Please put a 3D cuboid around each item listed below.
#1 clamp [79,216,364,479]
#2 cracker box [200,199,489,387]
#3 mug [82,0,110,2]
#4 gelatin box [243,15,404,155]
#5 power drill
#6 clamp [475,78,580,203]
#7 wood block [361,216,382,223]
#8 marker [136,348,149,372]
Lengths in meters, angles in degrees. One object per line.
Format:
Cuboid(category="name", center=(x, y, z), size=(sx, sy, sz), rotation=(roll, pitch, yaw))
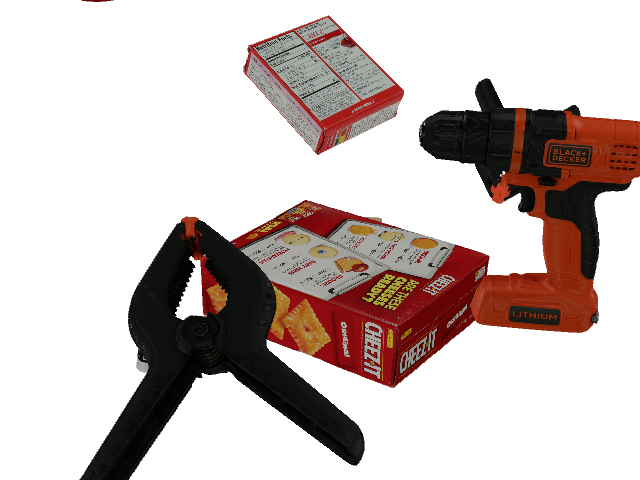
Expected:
Cuboid(category="clamp", center=(-0.060, 0.068, 0.657), size=(0.164, 0.210, 0.036), rotation=(-6, -42, 3))
Cuboid(category="cracker box", center=(0.022, 0.043, 0.984), size=(0.214, 0.072, 0.163), rotation=(18, 31, 32))
Cuboid(category="mug", center=(-0.174, -0.228, 0.785), size=(0.117, 0.081, 0.093), rotation=(-3, 40, 3))
Cuboid(category="gelatin box", center=(0.001, -0.109, 0.739), size=(0.073, 0.089, 0.030), rotation=(-29, -25, -29))
Cuboid(category="power drill", center=(0.169, -0.018, 0.881), size=(0.184, 0.188, 0.057), rotation=(6, 29, 9))
Cuboid(category="clamp", center=(0.205, -0.113, 1.169), size=(0.120, 0.039, 0.171), rotation=(21, 49, 17))
Cuboid(category="wood block", center=(0.022, 0.047, 1.310), size=(0.091, 0.090, 0.206), rotation=(4, 23, 6))
Cuboid(category="marker", center=(-0.180, 0.090, 1.125), size=(0.020, 0.121, 0.020), rotation=(8, 36, -6))
